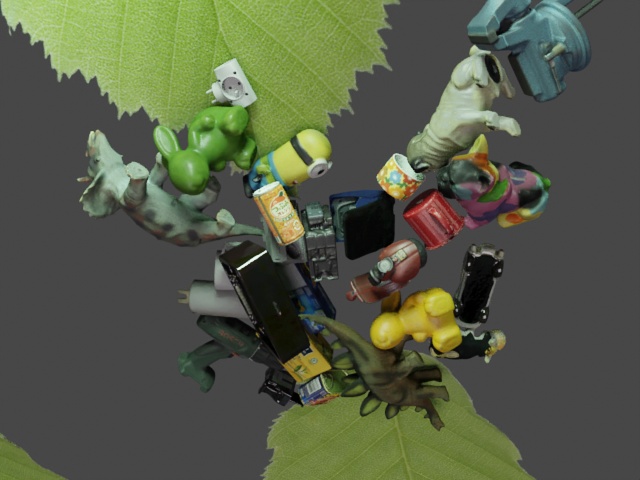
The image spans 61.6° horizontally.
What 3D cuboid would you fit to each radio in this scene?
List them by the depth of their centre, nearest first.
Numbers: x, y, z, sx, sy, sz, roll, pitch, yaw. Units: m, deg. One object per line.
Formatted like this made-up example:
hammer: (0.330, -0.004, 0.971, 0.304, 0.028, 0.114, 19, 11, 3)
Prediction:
radio: (-0.110, 0.116, 1.047, 0.073, 0.131, 0.229, -30, 114, -20)

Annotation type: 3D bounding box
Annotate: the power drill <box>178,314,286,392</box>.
power drill: (-0.219, 0.273, 1.258, 0.232, 0.086, 0.207, 43, 121, -15)

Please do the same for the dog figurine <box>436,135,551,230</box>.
dog figurine: (0.290, -0.095, 0.883, 0.192, 0.219, 0.108, -6, 75, 12)

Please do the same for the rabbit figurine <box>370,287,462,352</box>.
rabbit figurine: (0.177, 0.157, 1.089, 0.173, 0.162, 0.121, -24, 118, -4)

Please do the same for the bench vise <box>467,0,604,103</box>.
bench vise: (0.348, -0.339, 0.799, 0.241, 0.129, 0.223, -35, 102, 3)

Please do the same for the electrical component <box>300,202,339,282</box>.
electrical component: (-0.002, -0.003, 1.039, 0.058, 0.115, 0.134, -9, 120, -5)

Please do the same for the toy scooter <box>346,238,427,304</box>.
toy scooter: (0.121, 0.069, 1.038, 0.075, 0.135, 0.183, 59, 150, 20)

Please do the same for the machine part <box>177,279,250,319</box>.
machine part: (-0.194, 0.129, 1.170, 0.243, 0.079, 0.079, 4, 121, 7)

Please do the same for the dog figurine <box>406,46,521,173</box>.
dog figurine: (0.218, -0.215, 0.910, 0.121, 0.172, 0.191, 15, 159, -42)

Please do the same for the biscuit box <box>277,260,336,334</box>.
biscuit box: (-0.035, 0.104, 1.141, 0.059, 0.063, 0.202, -21, 116, 18)

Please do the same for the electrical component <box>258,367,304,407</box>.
electrical component: (-0.083, 0.356, 1.290, 0.119, 0.075, 0.047, 29, 123, -3)

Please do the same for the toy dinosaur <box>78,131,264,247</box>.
toy dinosaur: (-0.297, -0.056, 1.059, 0.404, 0.131, 0.192, 36, 133, -19)

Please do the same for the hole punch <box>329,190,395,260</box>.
hole punch: (0.080, -0.037, 1.038, 0.116, 0.092, 0.142, -18, 120, -20)

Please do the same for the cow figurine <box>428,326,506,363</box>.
cow figurine: (0.314, 0.218, 1.140, 0.167, 0.098, 0.068, 3, 114, 7)

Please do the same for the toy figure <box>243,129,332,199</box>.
toy figure: (-0.062, -0.137, 0.993, 0.180, 0.082, 0.089, -19, 116, 21)

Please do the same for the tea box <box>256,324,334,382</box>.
tea box: (-0.054, 0.231, 1.216, 0.098, 0.068, 0.169, -30, 111, 21)

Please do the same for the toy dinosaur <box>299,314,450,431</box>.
toy dinosaur: (0.133, 0.284, 1.177, 0.198, 0.105, 0.470, -34, 113, 12)

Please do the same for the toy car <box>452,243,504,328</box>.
toy car: (0.317, 0.094, 1.091, 0.074, 0.056, 0.201, 11, 120, 9)

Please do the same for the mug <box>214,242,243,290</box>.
mug: (-0.165, 0.053, 1.127, 0.107, 0.081, 0.109, 4, 114, -9)

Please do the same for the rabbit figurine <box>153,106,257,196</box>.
rabbit figurine: (-0.213, -0.156, 0.937, 0.159, 0.170, 0.121, 18, 144, 13)
